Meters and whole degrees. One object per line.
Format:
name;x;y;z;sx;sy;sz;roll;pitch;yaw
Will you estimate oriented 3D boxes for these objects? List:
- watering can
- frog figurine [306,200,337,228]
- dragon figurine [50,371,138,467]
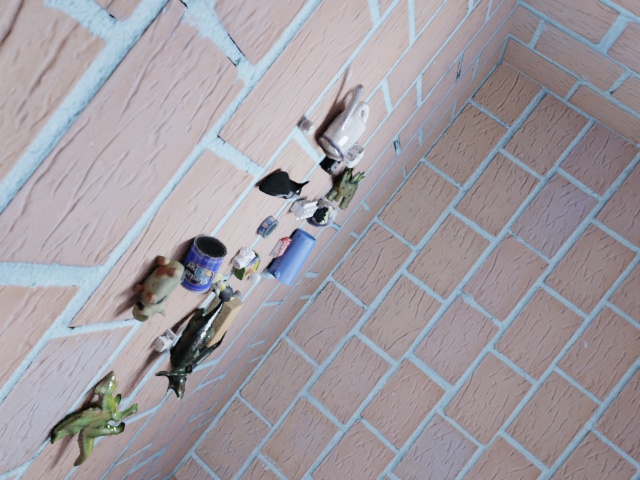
watering can;0.085;-0.389;1.744;0.225;0.104;0.345;-50;169;-3
frog figurine;0.007;-0.114;2.272;0.137;0.123;0.160;-19;-179;8
dragon figurine;-0.749;0.591;1.646;0.409;0.124;0.240;-54;150;3
